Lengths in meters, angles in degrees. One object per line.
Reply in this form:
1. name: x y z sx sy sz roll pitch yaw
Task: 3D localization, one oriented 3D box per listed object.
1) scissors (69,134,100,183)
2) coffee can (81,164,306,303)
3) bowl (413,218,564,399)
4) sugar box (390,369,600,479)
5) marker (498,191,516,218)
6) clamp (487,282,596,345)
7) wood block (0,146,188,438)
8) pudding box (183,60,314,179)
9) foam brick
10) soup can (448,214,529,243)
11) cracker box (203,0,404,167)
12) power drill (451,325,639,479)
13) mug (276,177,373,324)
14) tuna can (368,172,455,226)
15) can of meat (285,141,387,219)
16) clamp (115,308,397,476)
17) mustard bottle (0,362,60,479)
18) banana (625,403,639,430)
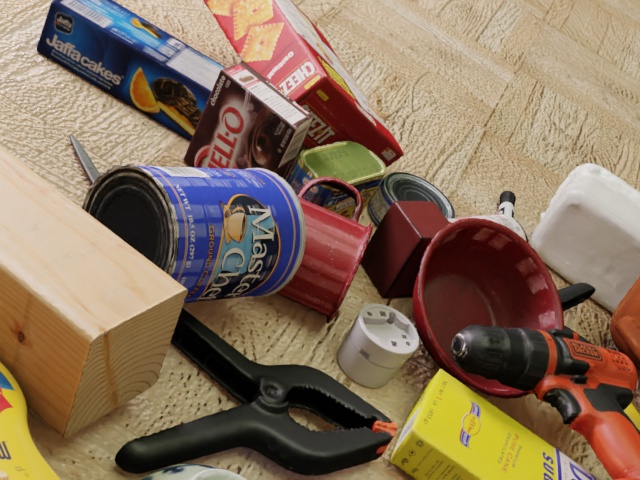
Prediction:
1. scissors: -0.154 -0.020 0.891 0.096 0.016 0.202 16 31 -31
2. coffee can: -0.093 -0.004 0.796 0.140 0.103 0.103 -3 45 -52
3. bowl: 0.137 0.065 0.940 0.161 0.055 0.162 12 66 -29
4. sugar box: 0.146 0.185 0.831 0.176 0.048 0.093 32 33 4
5. marker: 0.203 -0.020 1.167 0.020 0.020 0.121 28 34 -5
6. clamp: 0.215 0.071 1.039 0.171 0.039 0.120 20 34 -16
7. wood block: -0.201 0.022 0.708 0.206 0.091 0.090 36 35 19
8. pudding box: -0.066 -0.090 0.964 0.090 0.114 0.039 39 37 12
9. foam brick: 0.082 0.008 0.983 0.051 0.078 0.053 0 45 -36
10. soup can: 0.148 0.011 1.040 0.102 0.069 0.068 -6 48 -43
11. cracker box: -0.021 -0.171 1.093 0.164 0.072 0.214 36 19 -51
12. power drill: 0.202 0.146 0.836 0.184 0.057 0.188 12 38 -27
13. mug: -0.006 0.001 0.898 0.081 0.117 0.093 24 -8 -2
14. tuna can: 0.094 -0.030 1.082 0.086 0.034 0.086 21 35 -15
15. can of meat: 0.005 -0.040 0.980 0.057 0.084 0.101 45 36 20
16. clamp: -0.046 0.114 0.781 0.209 0.036 0.164 13 38 -20
17. mustard bottle: -0.217 0.114 0.628 0.096 0.058 0.192 -5 47 -40
18. banana: 0.274 0.179 0.932 0.069 0.037 0.198 50 13 -35
